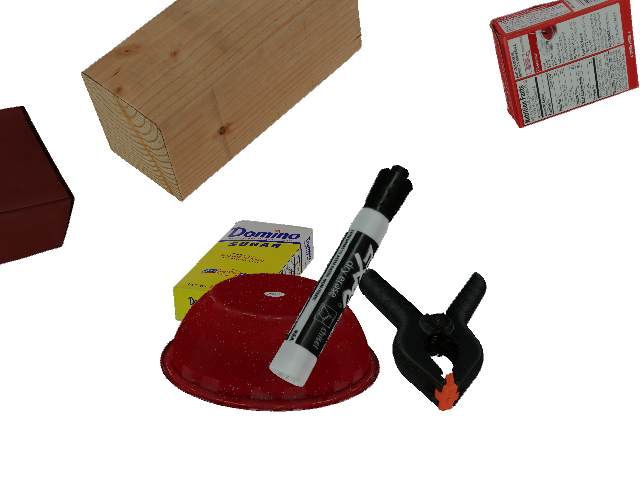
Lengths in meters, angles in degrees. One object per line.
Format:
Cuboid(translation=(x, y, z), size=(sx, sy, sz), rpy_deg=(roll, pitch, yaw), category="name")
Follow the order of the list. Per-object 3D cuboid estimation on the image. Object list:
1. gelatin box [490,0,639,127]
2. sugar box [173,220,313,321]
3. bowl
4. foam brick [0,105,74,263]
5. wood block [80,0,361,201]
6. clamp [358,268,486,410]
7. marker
Cuboid(translation=(0.164, -0.125, 0.717), size=(0.089, 0.073, 0.030), rpy_deg=(-18, 37, 3), category="gelatin box")
Cuboid(translation=(-0.078, 0.033, 1.139), size=(0.093, 0.048, 0.176), rpy_deg=(7, 29, 16), category="sugar box")
Cuboid(translation=(-0.035, 0.064, 0.776), size=(0.162, 0.055, 0.162), rpy_deg=(3, 18, -1), category="bowl")
Cuboid(translation=(-0.191, -0.033, 0.645), size=(0.051, 0.078, 0.053), rpy_deg=(-18, -29, -32), category="foam brick")
Cuboid(translation=(-0.070, -0.141, 0.835), size=(0.090, 0.205, 0.091), rpy_deg=(35, -24, 27), category="wood block")
Cuboid(translation=(0.110, 0.080, 0.954), size=(0.120, 0.039, 0.171), rpy_deg=(-8, 41, -9), category="clamp")
Cuboid(translation=(0.012, 0.015, 0.521), size=(0.020, 0.121, 0.020), rpy_deg=(27, -16, 8), category="marker")
